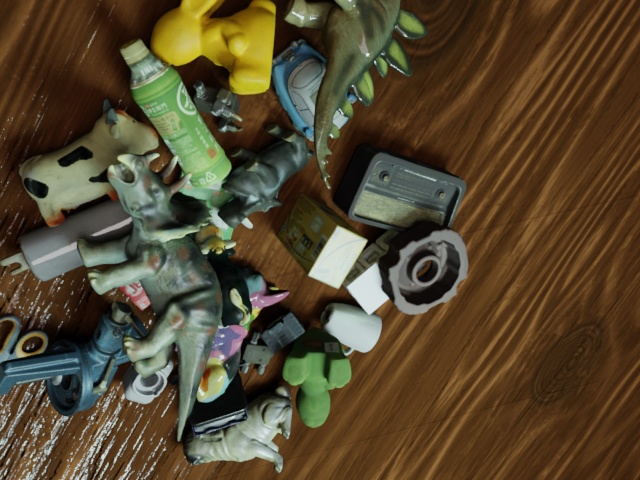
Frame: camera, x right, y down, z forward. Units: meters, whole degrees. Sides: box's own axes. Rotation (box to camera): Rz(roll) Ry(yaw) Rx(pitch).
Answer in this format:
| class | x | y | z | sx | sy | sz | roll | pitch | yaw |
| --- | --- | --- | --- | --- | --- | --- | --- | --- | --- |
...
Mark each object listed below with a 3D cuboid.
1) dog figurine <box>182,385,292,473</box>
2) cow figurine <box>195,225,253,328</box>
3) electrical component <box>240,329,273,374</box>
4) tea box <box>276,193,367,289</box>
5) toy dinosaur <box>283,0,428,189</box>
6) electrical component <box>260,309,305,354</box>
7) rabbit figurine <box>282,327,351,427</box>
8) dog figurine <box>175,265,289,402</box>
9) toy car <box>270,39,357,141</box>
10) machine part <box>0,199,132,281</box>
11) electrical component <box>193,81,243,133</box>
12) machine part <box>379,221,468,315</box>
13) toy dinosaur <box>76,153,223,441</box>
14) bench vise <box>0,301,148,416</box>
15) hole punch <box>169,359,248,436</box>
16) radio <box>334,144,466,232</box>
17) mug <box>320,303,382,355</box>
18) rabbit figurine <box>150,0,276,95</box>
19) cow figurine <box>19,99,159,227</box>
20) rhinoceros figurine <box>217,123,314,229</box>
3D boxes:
| class | x | y | z | sx | sy | sz | roll | pitch | yaw |
| --- | --- | --- | --- | --- | --- | --- | --- | --- | --- |
| dog figurine | -0.160 | 0.357 | 1.050 | 0.190 | 0.121 | 0.172 | 14 | 73 | -11 |
| cow figurine | -0.155 | 0.055 | 0.847 | 0.068 | 0.098 | 0.167 | -19 | 92 | -21 |
| electrical component | -0.120 | 0.216 | 1.038 | 0.063 | 0.021 | 0.094 | 10 | 107 | -27 |
| tea box | -0.002 | -0.003 | 0.907 | 0.068 | 0.170 | 0.098 | 26 | 102 | -29 |
| toy dinosaur | 0.056 | -0.308 | 0.779 | 0.198 | 0.105 | 0.471 | 33 | 74 | -30 |
| electrical component | -0.068 | 0.167 | 0.983 | 0.075 | 0.119 | 0.047 | -37 | 91 | -7 |
| rabbit figurine | -0.021 | 0.264 | 1.020 | 0.121 | 0.159 | 0.170 | 1 | 108 | -12 |
| dog figurine | -0.150 | 0.154 | 0.941 | 0.219 | 0.108 | 0.191 | -26 | 97 | -16 |
| toy car | -0.004 | -0.229 | 0.846 | 0.109 | 0.103 | 0.161 | -39 | 124 | -5 |
| machine part | -0.349 | -0.006 | 0.806 | 0.243 | 0.079 | 0.079 | -25 | 120 | -13 |
| electrical component | -0.150 | -0.195 | 0.800 | 0.078 | 0.102 | 0.045 | 13 | 83 | -9 |
| machine part | 0.193 | 0.051 | 1.004 | 0.179 | 0.056 | 0.179 | -10 | 118 | -19 |
| toy dinosaur | -0.207 | 0.070 | 0.764 | 0.192 | 0.131 | 0.404 | -26 | 110 | -18 |
| bench vise | -0.388 | 0.190 | 0.828 | 0.240 | 0.129 | 0.223 | 1 | 139 | -52 |
| hole punch | -0.195 | 0.291 | 0.994 | 0.142 | 0.116 | 0.092 | -14 | 145 | -12 |
| radio | 0.153 | -0.086 | 0.994 | 0.229 | 0.073 | 0.131 | 12 | 108 | -30 |
| mug | 0.050 | 0.175 | 1.070 | 0.107 | 0.081 | 0.109 | 27 | 115 | -20 |
| rabbit figurine | -0.150 | -0.286 | 0.752 | 0.173 | 0.122 | 0.162 | 2 | 111 | -4 |
| cow figurine | -0.326 | -0.115 | 0.767 | 0.195 | 0.086 | 0.127 | -25 | 127 | -11 |
| rhinoceros figurine | -0.094 | -0.101 | 0.873 | 0.190 | 0.073 | 0.112 | -46 | 137 | -13 |
